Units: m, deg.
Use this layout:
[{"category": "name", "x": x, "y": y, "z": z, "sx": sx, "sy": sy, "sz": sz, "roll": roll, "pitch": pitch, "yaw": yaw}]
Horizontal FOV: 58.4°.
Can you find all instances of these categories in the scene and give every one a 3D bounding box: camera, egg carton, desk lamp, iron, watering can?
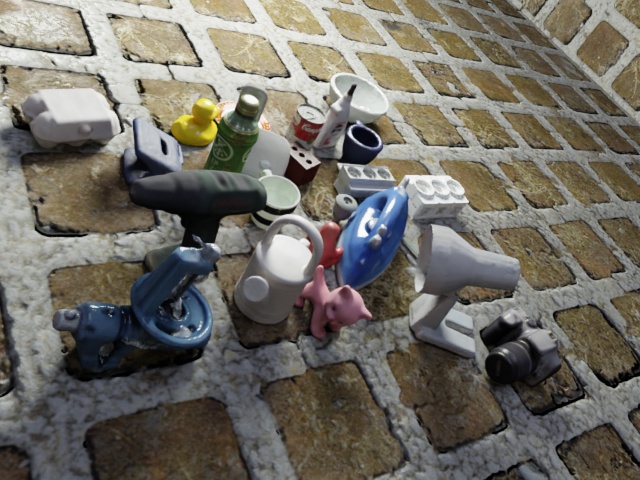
[{"category": "camera", "x": 0.368, "y": 0.204, "z": 1.075, "sx": 0.137, "sy": 0.100, "sz": 0.143, "roll": -10, "pitch": 56, "yaw": -39}, {"category": "egg carton", "x": -0.436, "y": -0.214, "z": 1.010, "sx": 0.151, "sy": 0.069, "sz": 0.107, "roll": -16, "pitch": 59, "yaw": -41}, {"category": "desk lamp", "x": 0.240, "y": 0.086, "z": 1.025, "sx": 0.203, "sy": 0.213, "sz": 0.118, "roll": 22, "pitch": 41, "yaw": -11}, {"category": "iron", "x": 0.112, "y": -0.016, "z": 1.102, "sx": 0.118, "sy": 0.141, "sz": 0.258, "roll": 31, "pitch": 40, "yaw": -1}, {"category": "watering can", "x": -0.060, "y": 0.044, "z": 0.893, "sx": 0.101, "sy": 0.194, "sz": 0.173, "roll": 23, "pitch": 41, "yaw": -11}]

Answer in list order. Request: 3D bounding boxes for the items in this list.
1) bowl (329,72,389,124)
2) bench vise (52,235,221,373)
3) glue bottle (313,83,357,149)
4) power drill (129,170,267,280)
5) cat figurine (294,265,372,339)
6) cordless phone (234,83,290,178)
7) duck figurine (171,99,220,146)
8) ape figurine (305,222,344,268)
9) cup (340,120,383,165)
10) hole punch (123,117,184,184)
[{"category": "bowl", "x": 0.089, "y": -0.351, "z": 1.474, "sx": 0.168, "sy": 0.074, "sz": 0.167, "roll": 18, "pitch": 42, "yaw": -16}, {"category": "bench vise", "x": -0.215, "y": 0.090, "z": 0.730, "sx": 0.208, "sy": 0.219, "sz": 0.121, "roll": -20, "pitch": 62, "yaw": -43}, {"category": "glue bottle", "x": 0.041, "y": -0.284, "z": 1.300, "sx": 0.037, "sy": 0.173, "sz": 0.078, "roll": 46, "pitch": 42, "yaw": 16}, {"category": "power drill", "x": -0.194, "y": -0.024, "z": 0.866, "sx": 0.230, "sy": 0.208, "sz": 0.075, "roll": -17, "pitch": 59, "yaw": -41}, {"category": "cat figurine", "x": 0.023, "y": 0.100, "z": 0.948, "sx": 0.067, "sy": 0.117, "sz": 0.127, "roll": -14, "pitch": 58, "yaw": -40}, {"category": "cordless phone", "x": -0.117, "y": -0.205, "z": 1.113, "sx": 0.148, "sy": 0.185, "sz": 0.094, "roll": 13, "pitch": 44, "yaw": -20}, {"category": "duck figurine", "x": -0.244, "y": -0.243, "z": 1.147, "sx": 0.105, "sy": 0.086, "sz": 0.077, "roll": -24, "pitch": 64, "yaw": -44}, {"category": "ape figurine", "x": 0.010, "y": 0.004, "z": 1.056, "sx": 0.077, "sy": 0.092, "sz": 0.076, "roll": 45, "pitch": 42, "yaw": 15}, {"category": "cup", "x": 0.082, "y": -0.210, "z": 1.312, "sx": 0.092, "sy": 0.095, "sz": 0.117, "roll": 9, "pitch": 45, "yaw": -25}, {"category": "hole punch", "x": -0.293, "y": -0.156, "z": 1.026, "sx": 0.101, "sy": 0.091, "sz": 0.108, "roll": 5, "pitch": 47, "yaw": -28}]
